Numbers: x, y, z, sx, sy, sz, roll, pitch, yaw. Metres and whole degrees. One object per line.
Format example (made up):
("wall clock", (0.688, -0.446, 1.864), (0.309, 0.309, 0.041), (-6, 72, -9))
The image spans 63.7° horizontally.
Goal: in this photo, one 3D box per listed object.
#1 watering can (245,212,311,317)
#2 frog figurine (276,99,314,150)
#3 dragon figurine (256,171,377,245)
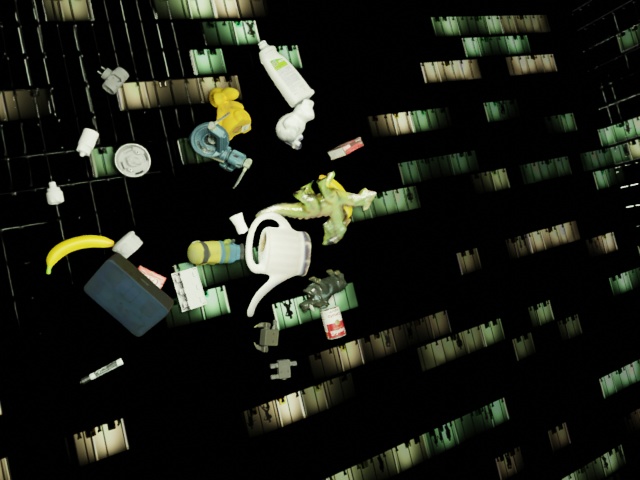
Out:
("watering can", (-0.140, 0.081, 1.698), (0.103, 0.224, 0.351), (157, 118, -64))
("frog figurine", (-0.086, -0.413, 1.775), (0.123, 0.140, 0.156), (23, 125, 10))
("dragon figurine", (0.005, -0.090, 1.798), (0.240, 0.411, 0.123), (62, 174, -13))
